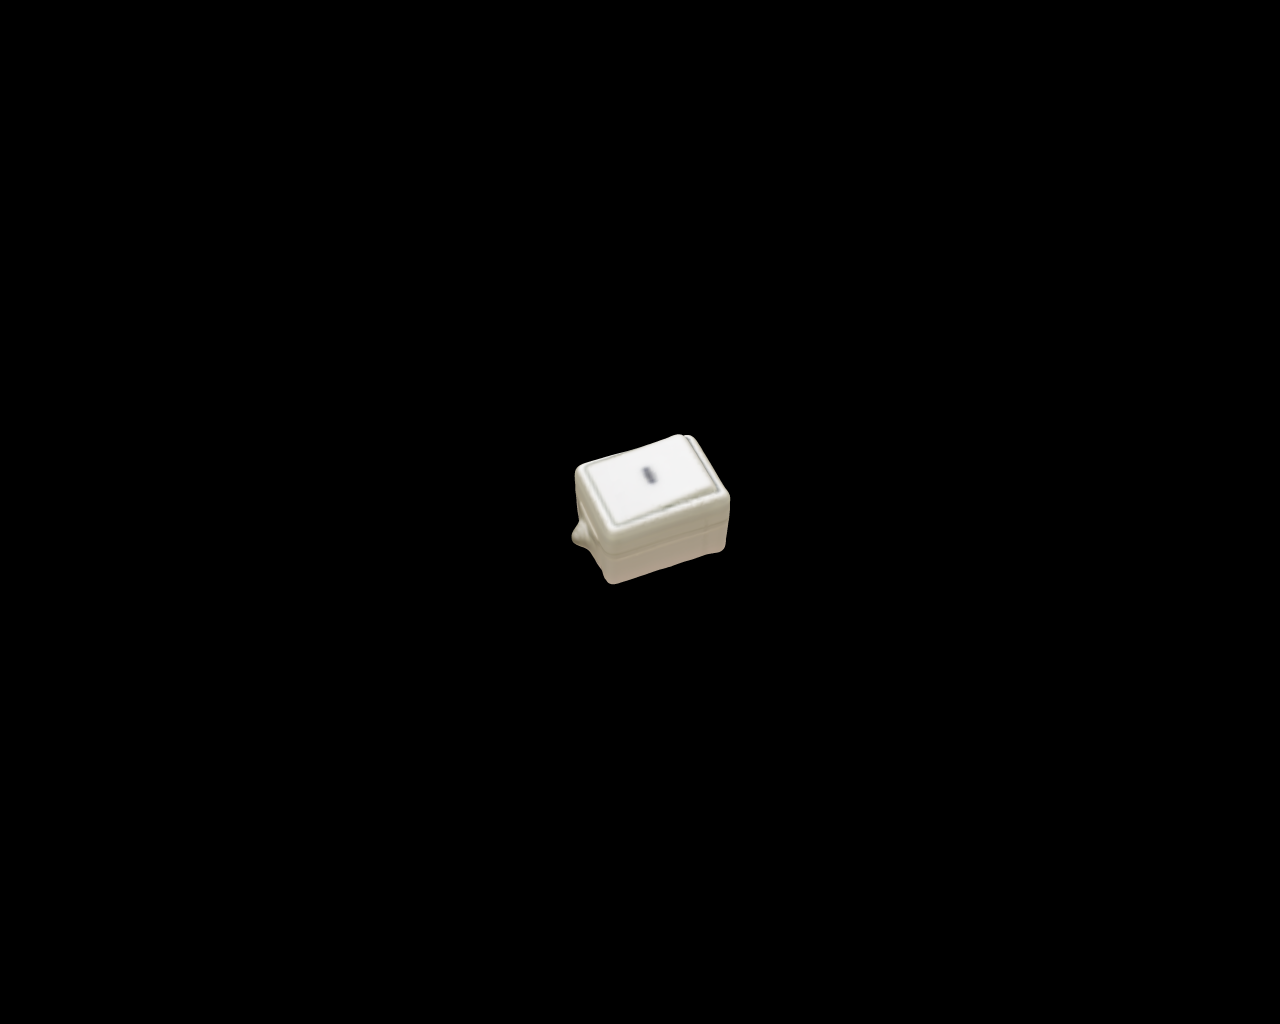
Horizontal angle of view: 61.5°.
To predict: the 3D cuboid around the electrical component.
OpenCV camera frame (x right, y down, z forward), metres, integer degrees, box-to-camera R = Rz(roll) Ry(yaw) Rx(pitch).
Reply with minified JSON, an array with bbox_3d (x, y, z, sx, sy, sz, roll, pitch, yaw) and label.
[{"bbox_3d":[0.001,-0.003,0.650,0.096,0.062,0.061,-17,-39,-14],"label":"electrical component"}]
